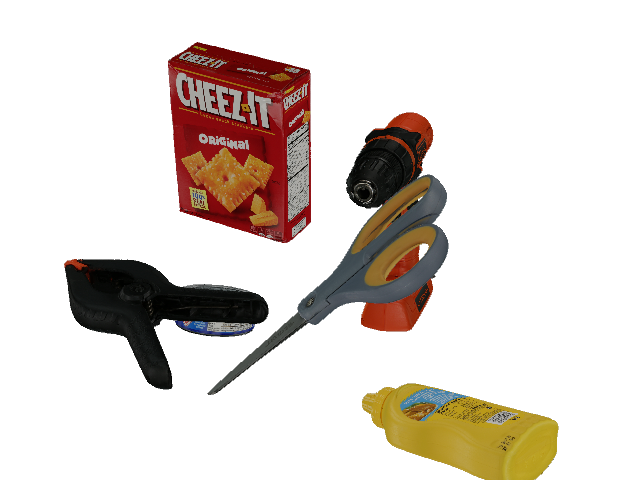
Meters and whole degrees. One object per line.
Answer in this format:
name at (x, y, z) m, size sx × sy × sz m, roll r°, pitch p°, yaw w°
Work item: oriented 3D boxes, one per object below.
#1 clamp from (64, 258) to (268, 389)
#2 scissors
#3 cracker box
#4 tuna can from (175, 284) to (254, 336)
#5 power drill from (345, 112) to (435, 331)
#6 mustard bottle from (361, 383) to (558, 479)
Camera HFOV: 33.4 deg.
clamp at (-0.128, 0.049, 0.831) m, size 0.120 × 0.039 × 0.172 m, roll -21°, pitch 38°, yaw -40°
scissors at (0.007, 0.043, 0.641) m, size 0.016 × 0.202 × 0.096 m, roll 40°, pitch 7°, yaw -24°
cracker box at (-0.097, -0.116, 1.300) m, size 0.164 × 0.214 × 0.072 m, roll 18°, pitch 38°, yaw 24°
tuna can at (-0.109, 0.073, 1.116) m, size 0.086 × 0.034 × 0.086 m, roll 6°, pitch 12°, yaw -1°
power drill at (0.068, -0.012, 1.004) m, size 0.057 × 0.188 × 0.184 m, roll 7°, pitch 25°, yaw 19°
mustard bottle at (0.119, 0.175, 1.007) m, size 0.192 × 0.058 × 0.096 m, roll 11°, pitch 19°, yaw 39°
